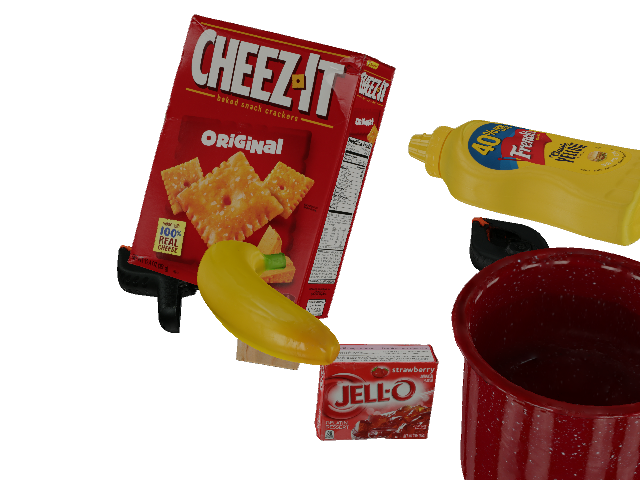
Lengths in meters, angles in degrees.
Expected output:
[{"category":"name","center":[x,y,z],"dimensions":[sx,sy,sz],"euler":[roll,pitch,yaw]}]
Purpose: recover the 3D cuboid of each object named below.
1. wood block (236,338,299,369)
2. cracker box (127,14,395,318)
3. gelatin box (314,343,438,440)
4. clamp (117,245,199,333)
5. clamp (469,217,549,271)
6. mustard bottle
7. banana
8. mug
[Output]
[{"category":"wood block","center":[-0.058,0.060,1.466],"dimensions":[0.090,0.206,0.090],"euler":[9,22,6]},{"category":"cracker box","center":[-0.051,-0.060,0.866],"dimensions":[0.164,0.214,0.072],"euler":[17,6,23]},{"category":"gelatin box","center":[0.042,0.118,0.829],"dimensions":[0.089,0.073,0.030],"euler":[1,27,-7]},{"category":"clamp","center":[-0.143,0.040,1.053],"dimensions":[0.210,0.036,0.164],"euler":[13,21,39]},{"category":"clamp","center":[0.213,0.020,1.066],"dimensions":[0.120,0.039,0.171],"euler":[-9,32,-15]},{"category":"mustard bottle","center":[0.155,-0.052,0.808],"dimensions":[0.192,0.058,0.096],"euler":[16,36,28]},{"category":"banana","center":[-0.040,0.031,0.666],"dimensions":[0.069,0.037,0.198],"euler":[-3,17,-10]},{"category":"mug","center":[0.107,0.064,0.406],"dimensions":[0.117,0.081,0.093],"euler":[7,37,13]}]
